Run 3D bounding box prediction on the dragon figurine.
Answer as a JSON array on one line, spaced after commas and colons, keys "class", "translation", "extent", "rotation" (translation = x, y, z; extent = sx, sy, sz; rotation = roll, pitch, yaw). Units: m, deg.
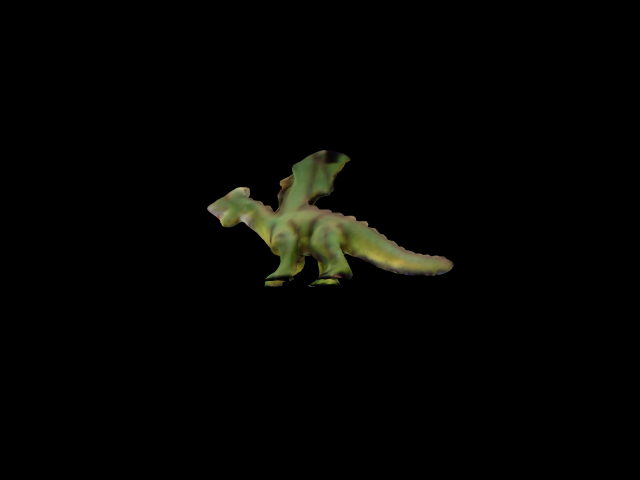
[{"class": "dragon figurine", "translation": [0.003, -0.043, 0.850], "extent": [0.409, 0.246, 0.120], "rotation": [-5, -19, 16]}]
